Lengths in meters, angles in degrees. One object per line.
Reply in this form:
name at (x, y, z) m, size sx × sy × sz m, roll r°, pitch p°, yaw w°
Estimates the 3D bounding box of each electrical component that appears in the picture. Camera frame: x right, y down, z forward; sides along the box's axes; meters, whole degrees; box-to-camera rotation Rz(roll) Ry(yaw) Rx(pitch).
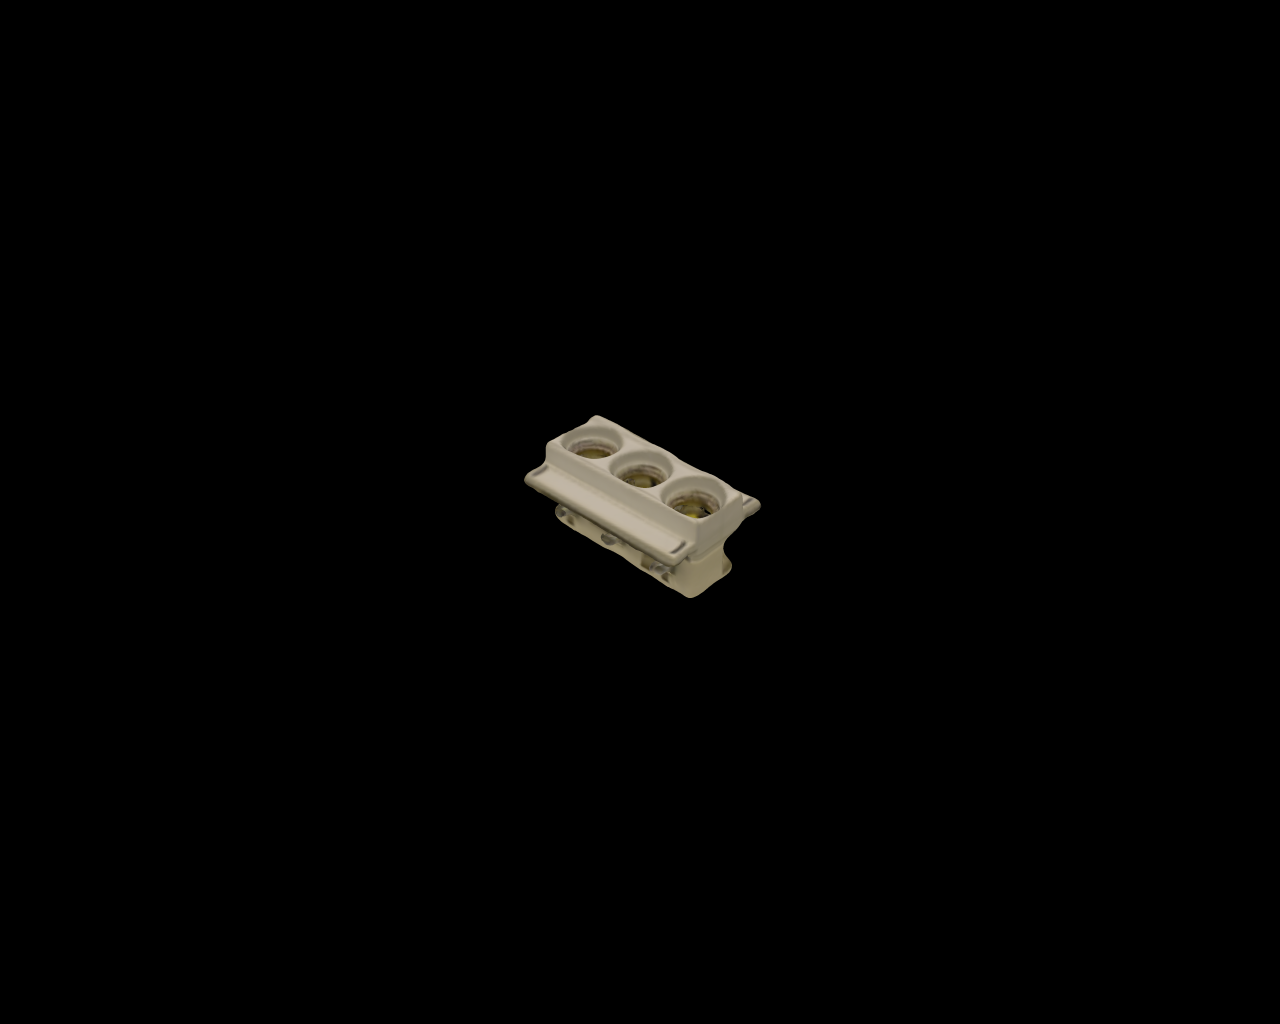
electrical component at (0.001, -0.003, 0.650) m, size 0.121 × 0.063 × 0.079 m, roll 30°, pitch 46°, yaw 33°
